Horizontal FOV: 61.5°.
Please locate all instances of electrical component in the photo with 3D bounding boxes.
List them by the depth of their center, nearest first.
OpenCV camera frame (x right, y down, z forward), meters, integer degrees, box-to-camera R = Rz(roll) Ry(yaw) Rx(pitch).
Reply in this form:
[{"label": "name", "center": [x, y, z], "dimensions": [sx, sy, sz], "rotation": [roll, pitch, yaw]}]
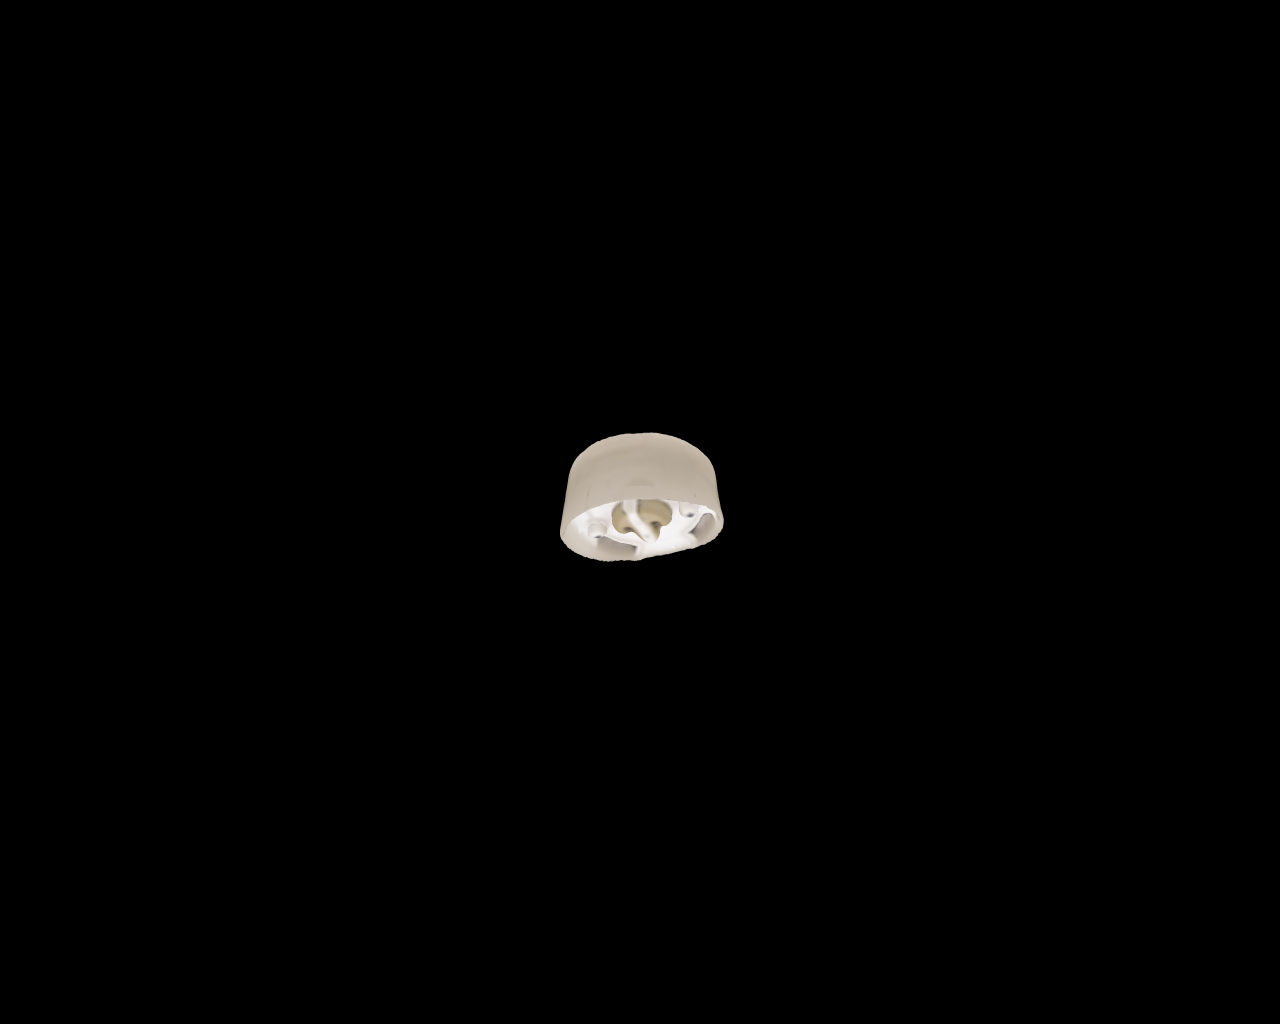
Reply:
[{"label": "electrical component", "center": [0.001, -0.003, 0.650], "dimensions": [0.099, 0.064, 0.099], "rotation": [0, -35, 0]}]
